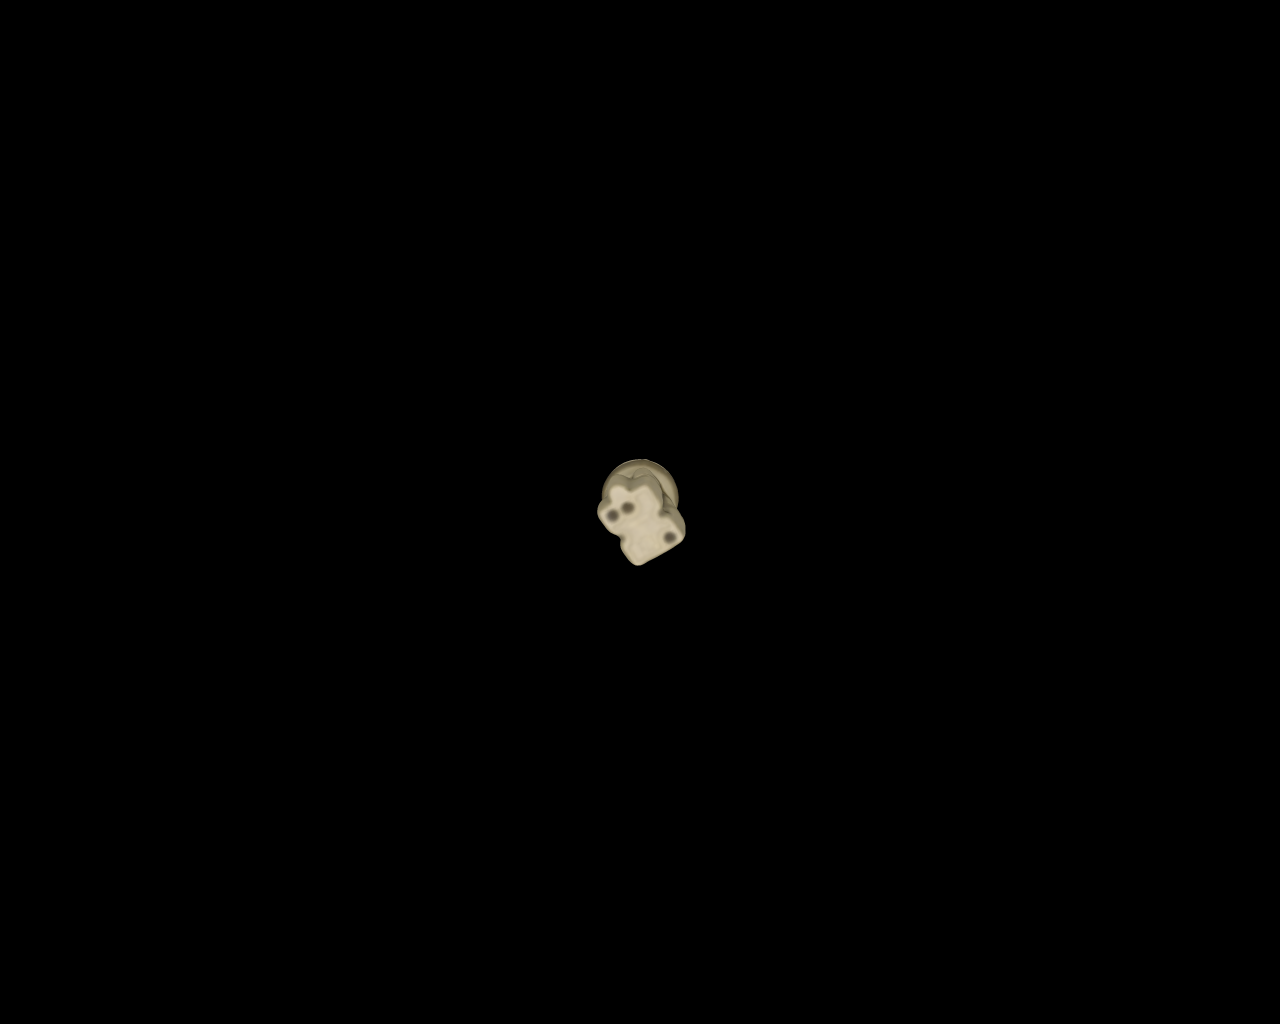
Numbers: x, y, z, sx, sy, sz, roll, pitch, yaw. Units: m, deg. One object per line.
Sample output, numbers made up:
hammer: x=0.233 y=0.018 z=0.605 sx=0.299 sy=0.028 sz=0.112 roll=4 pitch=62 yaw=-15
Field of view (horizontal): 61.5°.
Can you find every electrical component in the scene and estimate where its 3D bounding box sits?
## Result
electrical component: x=0.001 y=-0.003 z=0.650 sx=0.048 sy=0.066 sz=0.055 roll=-30 pitch=20 yaw=12
